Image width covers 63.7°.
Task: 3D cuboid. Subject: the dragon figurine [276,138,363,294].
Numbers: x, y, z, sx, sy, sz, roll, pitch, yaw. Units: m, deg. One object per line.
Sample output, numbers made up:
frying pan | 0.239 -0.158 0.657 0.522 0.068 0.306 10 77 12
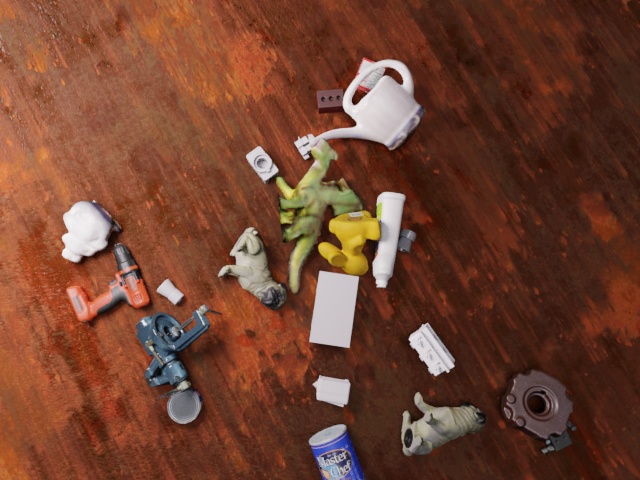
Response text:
dragon figurine | 0.004 -0.071 1.412 0.243 0.123 0.407 -9 98 -9

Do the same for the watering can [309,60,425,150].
watering can | 0.149 -0.337 1.441 0.224 0.104 0.348 40 89 -5

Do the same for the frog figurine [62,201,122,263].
frog figurine | -0.629 -0.021 1.371 0.161 0.122 0.136 -47 105 -18
